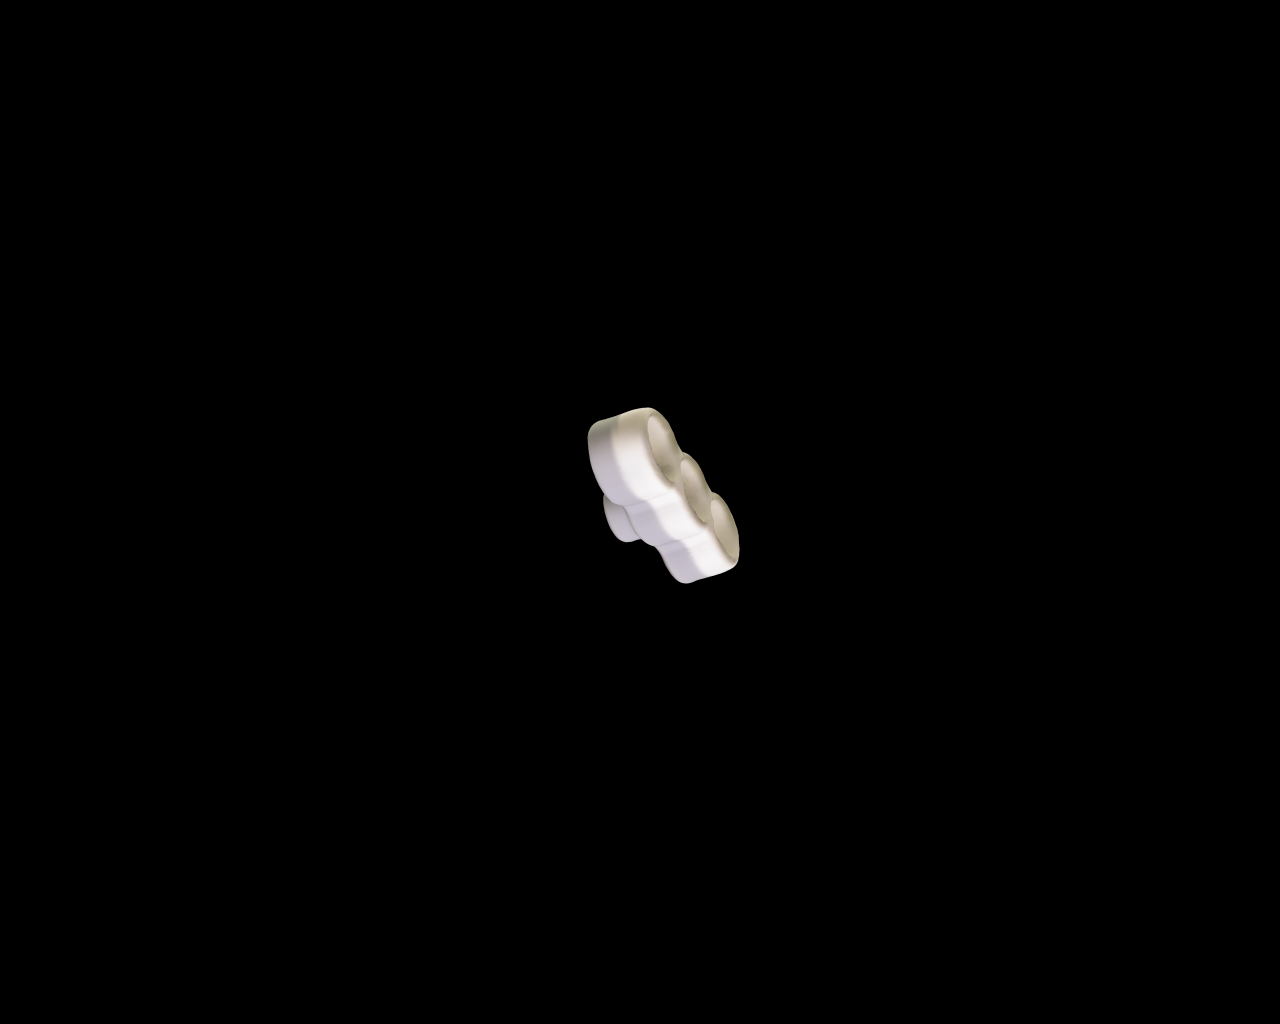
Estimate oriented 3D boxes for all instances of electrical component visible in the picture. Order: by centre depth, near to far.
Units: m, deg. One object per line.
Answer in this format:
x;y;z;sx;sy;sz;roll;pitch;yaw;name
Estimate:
0.001;-0.003;0.650;0.073;0.052;0.138;-17;-41;21;electrical component
